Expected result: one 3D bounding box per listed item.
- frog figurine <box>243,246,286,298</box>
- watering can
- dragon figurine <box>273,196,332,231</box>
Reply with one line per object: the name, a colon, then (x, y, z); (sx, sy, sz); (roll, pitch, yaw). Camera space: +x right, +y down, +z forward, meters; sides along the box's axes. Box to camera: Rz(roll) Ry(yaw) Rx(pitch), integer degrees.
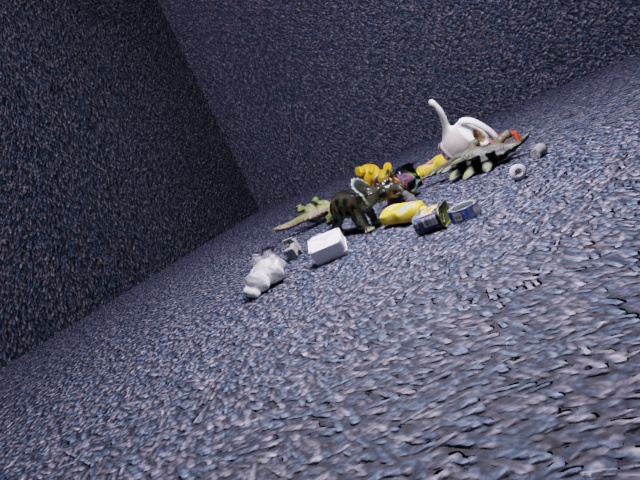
frog figurine: (-0.174, 0.118, 1.614); (0.137, 0.120, 0.163); (-14, 48, 18)
watering can: (0.543, -0.414, 2.039); (0.106, 0.347, 0.220); (-63, 4, -33)
dragon figurine: (0.007, -0.117, 2.318); (0.415, 0.121, 0.243); (-31, 19, -25)
